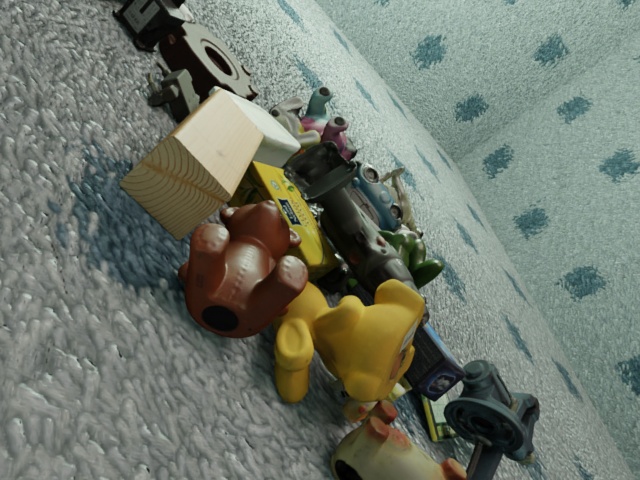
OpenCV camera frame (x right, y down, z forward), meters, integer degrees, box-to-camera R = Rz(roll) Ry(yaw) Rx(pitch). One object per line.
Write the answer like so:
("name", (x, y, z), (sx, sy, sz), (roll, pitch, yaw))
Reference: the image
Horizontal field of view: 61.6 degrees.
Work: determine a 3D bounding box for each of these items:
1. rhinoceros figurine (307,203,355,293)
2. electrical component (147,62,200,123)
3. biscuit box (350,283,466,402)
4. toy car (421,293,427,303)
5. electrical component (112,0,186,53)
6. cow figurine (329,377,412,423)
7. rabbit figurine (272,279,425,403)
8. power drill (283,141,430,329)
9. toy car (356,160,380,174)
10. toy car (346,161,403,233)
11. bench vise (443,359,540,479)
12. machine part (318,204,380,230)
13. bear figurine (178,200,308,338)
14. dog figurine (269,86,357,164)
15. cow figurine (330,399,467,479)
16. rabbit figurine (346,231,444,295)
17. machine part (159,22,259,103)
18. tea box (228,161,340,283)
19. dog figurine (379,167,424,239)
("rhinoceros figurine", (-0.002, -0.003, 0.844), (0.112, 0.073, 0.190), (10, 49, -47))
("electrical component", (-0.206, -0.209, 0.760), (0.102, 0.045, 0.078), (-90, 167, -53))
("biscuit box", (0.117, 0.125, 0.749), (0.059, 0.063, 0.203), (37, 14, -38))
("toy car", (0.152, 0.061, 1.081), (0.089, 0.053, 0.202), (48, 16, -43))
("electrical component", (-0.236, -0.341, 0.788), (0.075, 0.119, 0.048), (57, 21, 0))
("cow figurine", (0.063, 0.177, 0.702), (0.098, 0.068, 0.167), (55, 17, 18))
("rabbit figurine", (0.010, 0.111, 0.609), (0.173, 0.121, 0.162), (29, 50, 24))
("power drill", (0.048, -0.014, 0.678), (0.207, 0.086, 0.232), (49, 4, -40))
("toy car", (0.147, -0.115, 1.329), (0.202, 0.056, 0.073), (58, 21, 7))
("toy car", (0.081, -0.064, 1.055), (0.103, 0.109, 0.161), (-32, 83, -26))
("bench vise", (0.258, 0.315, 0.826), (0.240, 0.129, 0.223), (-51, 129, -39))
("machine part", (0.048, -0.027, 0.965), (0.243, 0.079, 0.079), (44, 23, -26))
("bear figurine", (-0.070, 0.007, 0.583), (0.120, 0.132, 0.196), (26, 40, -6))
("dog figurine", (-0.016, -0.172, 1.031), (0.108, 0.191, 0.219), (60, -12, 23))
("cow figurine", (0.095, 0.281, 0.570), (0.195, 0.127, 0.085), (41, 20, 6))
("rabbit figurine", (0.124, 0.058, 0.931), (0.170, 0.159, 0.121), (55, 3, -46))
("machine part", (-0.184, -0.289, 0.905), (0.179, 0.056, 0.179), (42, 25, -25))
("tea box", (-0.054, -0.019, 0.752), (0.169, 0.068, 0.098), (61, 21, 14))
("dog figurine", (0.148, -0.051, 1.202), (0.172, 0.121, 0.190), (-22, 94, -35))
